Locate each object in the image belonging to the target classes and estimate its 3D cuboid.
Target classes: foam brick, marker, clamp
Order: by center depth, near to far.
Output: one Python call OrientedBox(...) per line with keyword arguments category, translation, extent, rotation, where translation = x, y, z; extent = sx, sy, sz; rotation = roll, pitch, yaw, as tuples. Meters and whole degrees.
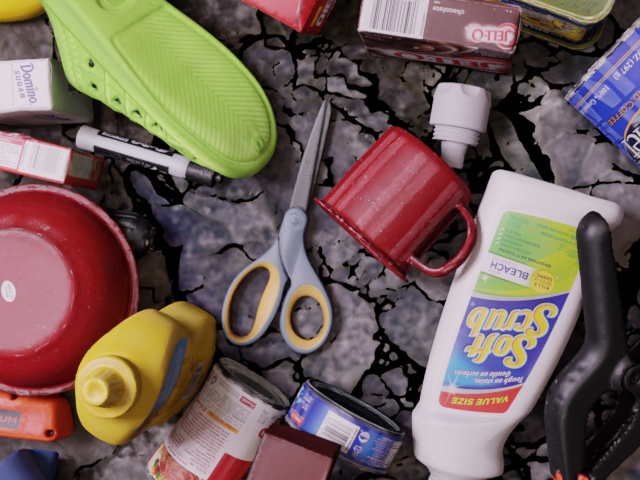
OrientedBox(category="foam brick", translation=(-0.024, 0.169, 0.721), extent=(0.051, 0.053, 0.078), rotation=(20, 90, 7))
OrientedBox(category="clamp", translation=(0.227, 0.089, 0.770), extent=(0.164, 0.036, 0.210), rotation=(8, 105, -23))
OrientedBox(category="marker", translation=(-0.134, -0.065, 0.843), extent=(0.121, 0.020, 0.020), rotation=(17, 92, 7))

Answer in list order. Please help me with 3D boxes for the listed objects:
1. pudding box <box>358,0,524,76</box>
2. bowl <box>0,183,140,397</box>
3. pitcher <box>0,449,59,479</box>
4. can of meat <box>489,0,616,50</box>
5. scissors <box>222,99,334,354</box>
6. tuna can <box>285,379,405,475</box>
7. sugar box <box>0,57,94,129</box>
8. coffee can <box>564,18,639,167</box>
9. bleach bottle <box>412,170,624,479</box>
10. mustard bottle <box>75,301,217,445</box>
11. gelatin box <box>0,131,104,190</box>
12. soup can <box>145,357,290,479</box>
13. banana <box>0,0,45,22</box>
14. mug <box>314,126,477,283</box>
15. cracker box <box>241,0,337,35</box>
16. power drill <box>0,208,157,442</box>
OrientedBox(category="pudding box", translation=(0.088, -0.152, 0.779), extent=(0.113, 0.090, 0.039), rotation=(12, 89, 8))
OrientedBox(category="bowl", translation=(-0.217, 0.037, 0.781), extent=(0.162, 0.055, 0.162), rotation=(0, 89, 3))
OrientedBox(category="pitcher", translation=(-0.211, 0.292, 0.794), extent=(0.149, 0.145, 0.243), rotation=(-39, 88, 10))
OrientedBox(category="can of meat", translation=(0.164, -0.183, 0.772), extent=(0.102, 0.084, 0.057), rotation=(21, 92, 7))
OrientedBox(category="scissors", translation=(-0.005, 0.001, 0.828), extent=(0.096, 0.016, 0.202), rotation=(31, 93, 5))
OrientedBox(category="tuna can", translation=(0.019, 0.137, 0.789), extent=(0.086, 0.086, 0.034), rotation=(28, 91, 7))
OrientedBox(category="sugar box", translation=(-0.274, -0.110, 0.826), extent=(0.176, 0.093, 0.048), rotation=(-5, 90, 7))
OrientedBox(category="coffee can", translation=(0.259, -0.090, 0.750), extent=(0.140, 0.102, 0.103), rotation=(44, 95, 6))
OrientedBox(category="bleach bottle", translation=(0.136, 0.080, 0.787), extent=(0.102, 0.068, 0.251), rotation=(17, 94, 7))
OrientedBox(category="mustard bottle", translation=(-0.127, 0.095, 0.754), extent=(0.058, 0.191, 0.096), rotation=(29, 93, 6))
OrientedBox(category="gelatin box", translation=(-0.223, -0.064, 0.828), extent=(0.089, 0.073, 0.030), rotation=(13, 90, 8))
OrientedBox(category="soup can", translation=(-0.077, 0.149, 0.811), extent=(0.068, 0.068, 0.102), rotation=(34, 93, 6))
OrientedBox(category="banana", translation=(-0.289, -0.214, 0.859), extent=(0.198, 0.037, 0.069), rotation=(12, 73, 6))
OrientedBox(category="mug", translation=(0.064, -0.022, 0.778), extent=(0.081, 0.093, 0.117), rotation=(-48, 60, 0))
OrientedBox(category="cracker box", translation=(-0.061, -0.275, 0.797), extent=(0.214, 0.072, 0.164), rotation=(30, 104, 6))
OrientedBox(category="power drill", translation=(-0.224, 0.059, 0.838), extent=(0.184, 0.057, 0.187), rotation=(5, 88, 7))
